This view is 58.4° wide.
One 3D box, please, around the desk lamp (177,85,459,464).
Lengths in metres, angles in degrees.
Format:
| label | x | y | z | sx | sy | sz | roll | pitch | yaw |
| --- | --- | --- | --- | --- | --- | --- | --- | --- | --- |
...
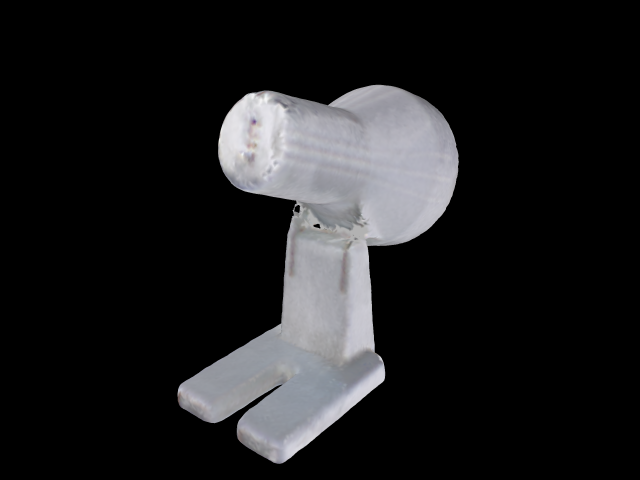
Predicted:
| label | x | y | z | sx | sy | sz | roll | pitch | yaw |
| --- | --- | --- | --- | --- | --- | --- | --- | --- | --- |
| desk lamp | 0.004 | 0.001 | 0.400 | 0.117 | 0.214 | 0.204 | 14 | 24 | 34 |
